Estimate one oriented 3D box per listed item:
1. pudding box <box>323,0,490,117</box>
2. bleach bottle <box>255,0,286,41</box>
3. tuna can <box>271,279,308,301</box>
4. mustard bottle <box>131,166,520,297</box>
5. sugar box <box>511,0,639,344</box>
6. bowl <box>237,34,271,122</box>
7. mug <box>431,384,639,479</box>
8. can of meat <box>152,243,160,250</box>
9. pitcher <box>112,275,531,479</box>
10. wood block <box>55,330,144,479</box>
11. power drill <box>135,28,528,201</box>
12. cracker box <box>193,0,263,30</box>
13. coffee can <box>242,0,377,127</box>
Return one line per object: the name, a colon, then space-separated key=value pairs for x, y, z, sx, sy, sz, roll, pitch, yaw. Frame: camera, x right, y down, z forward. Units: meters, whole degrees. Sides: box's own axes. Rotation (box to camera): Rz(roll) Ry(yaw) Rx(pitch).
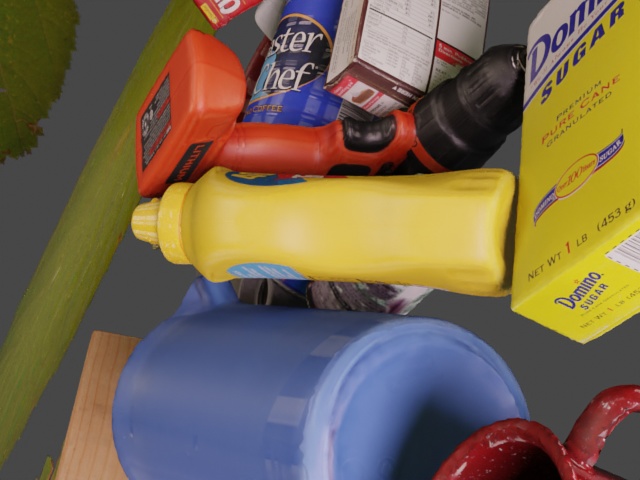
pudding box: x=0.057 y=-0.124 z=0.664 sx=0.039 sy=0.090 sz=0.113 roll=-42 pitch=30 yaw=50
bleach bottle: x=0.021 y=-0.255 z=0.943 sx=0.068 sy=0.102 sz=0.250 roll=-32 pitch=29 yaw=42
tuna can: x=-0.004 y=0.001 z=0.684 sx=0.034 sy=0.086 sz=0.086 roll=-53 pitch=22 yaw=28
mustard bottle: x=-0.002 y=-0.006 z=0.511 sx=0.096 sy=0.192 sz=0.058 roll=-1 pitch=-87 yaw=-70
sugar box: x=0.127 y=-0.054 z=0.454 sx=0.093 sy=0.048 sz=0.176 roll=-45 pitch=29 yaw=47
bowl: x=-0.035 y=-0.131 z=0.980 sx=0.162 sy=0.055 sz=0.162 roll=-54 pitch=22 yaw=32
mug: x=0.084 y=0.100 z=0.322 sx=0.117 sy=0.081 sz=0.093 roll=-66 pitch=18 yaw=0
can of meat: x=-0.088 y=-0.021 z=0.945 sx=0.102 sy=0.083 sz=0.057 roll=-53 pitch=22 yaw=32
pitcher: x=-0.006 y=0.104 z=0.524 sx=0.145 sy=0.149 sz=0.243 roll=-56 pitch=18 yaw=-19
wood block: x=-0.167 y=0.185 z=0.875 sx=0.206 sy=0.090 sz=0.091 roll=-88 pitch=14 yaw=-48
power drill: x=0.006 y=-0.059 z=0.579 sx=0.185 sy=0.187 sz=0.057 roll=-44 pitch=44 yaw=51
cracker box: x=-0.006 y=-0.263 z=0.813 sx=0.214 sy=0.072 sz=0.164 roll=-28 pitch=28 yaw=15
coffee can: x=0.004 y=-0.100 z=0.759 sx=0.103 sy=0.102 sz=0.140 roll=-18 pitch=51 yaw=66
